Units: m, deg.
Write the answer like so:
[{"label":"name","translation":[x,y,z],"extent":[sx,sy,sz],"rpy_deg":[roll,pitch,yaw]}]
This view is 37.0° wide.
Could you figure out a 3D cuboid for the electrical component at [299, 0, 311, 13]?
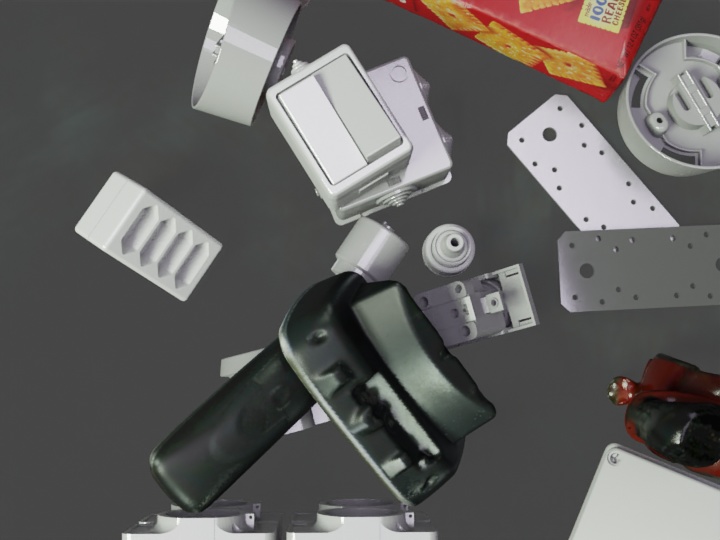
[{"label":"electrical component","translation":[-0.050,-0.201,0.742],"extent":[0.035,0.061,0.035],"rpy_deg":[0,84,-1]}]

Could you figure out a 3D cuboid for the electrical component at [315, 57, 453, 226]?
[{"label":"electrical component","translation":[0.009,-0.089,0.738],"extent":[0.100,0.048,0.099],"rpy_deg":[-22,85,-3]}]

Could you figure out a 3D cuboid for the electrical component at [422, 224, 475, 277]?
[{"label":"electrical component","translation":[0.061,-0.015,0.724],"extent":[0.035,0.061,0.035],"rpy_deg":[0,84,-1]}]

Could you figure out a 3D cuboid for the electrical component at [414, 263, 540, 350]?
[{"label":"electrical component","translation":[0.072,0.027,0.712],"extent":[0.081,0.064,0.042],"rpy_deg":[-21,81,39]}]

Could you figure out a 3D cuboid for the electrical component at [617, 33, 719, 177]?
[{"label":"electrical component","translation":[0.228,-0.112,0.737],"extent":[0.099,0.064,0.099],"rpy_deg":[0,84,-1]}]

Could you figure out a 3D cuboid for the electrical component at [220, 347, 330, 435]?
[{"label":"electrical component","translation":[-0.060,0.080,0.714],"extent":[0.078,0.058,0.057],"rpy_deg":[-14,87,-3]}]

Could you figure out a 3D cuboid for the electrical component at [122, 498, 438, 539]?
[{"label":"electrical component","translation":[-0.048,0.180,0.679],"extent":[0.186,0.105,0.060],"rpy_deg":[0,84,-1]}]

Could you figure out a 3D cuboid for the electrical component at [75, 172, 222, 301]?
[{"label":"electrical component","translation":[-0.150,-0.028,0.720],"extent":[0.076,0.083,0.047],"rpy_deg":[29,83,40]}]

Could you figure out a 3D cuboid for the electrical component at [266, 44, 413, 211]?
[{"label":"electrical component","translation":[-0.016,-0.096,0.681],"extent":[0.062,0.061,0.096],"rpy_deg":[-32,85,-4]}]

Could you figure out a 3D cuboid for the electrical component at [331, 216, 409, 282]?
[{"label":"electrical component","translation":[0.000,0.000,0.732],"extent":[0.040,0.040,0.078],"rpy_deg":[34,84,3]}]

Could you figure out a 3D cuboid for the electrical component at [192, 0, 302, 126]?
[{"label":"electrical component","translation":[-0.080,-0.148,0.720],"extent":[0.064,0.099,0.099],"rpy_deg":[23,84,-5]}]

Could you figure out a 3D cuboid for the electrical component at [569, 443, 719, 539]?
[{"label":"electrical component","translation":[0.194,0.182,0.689],"extent":[0.109,0.056,0.108],"rpy_deg":[20,83,29]}]
